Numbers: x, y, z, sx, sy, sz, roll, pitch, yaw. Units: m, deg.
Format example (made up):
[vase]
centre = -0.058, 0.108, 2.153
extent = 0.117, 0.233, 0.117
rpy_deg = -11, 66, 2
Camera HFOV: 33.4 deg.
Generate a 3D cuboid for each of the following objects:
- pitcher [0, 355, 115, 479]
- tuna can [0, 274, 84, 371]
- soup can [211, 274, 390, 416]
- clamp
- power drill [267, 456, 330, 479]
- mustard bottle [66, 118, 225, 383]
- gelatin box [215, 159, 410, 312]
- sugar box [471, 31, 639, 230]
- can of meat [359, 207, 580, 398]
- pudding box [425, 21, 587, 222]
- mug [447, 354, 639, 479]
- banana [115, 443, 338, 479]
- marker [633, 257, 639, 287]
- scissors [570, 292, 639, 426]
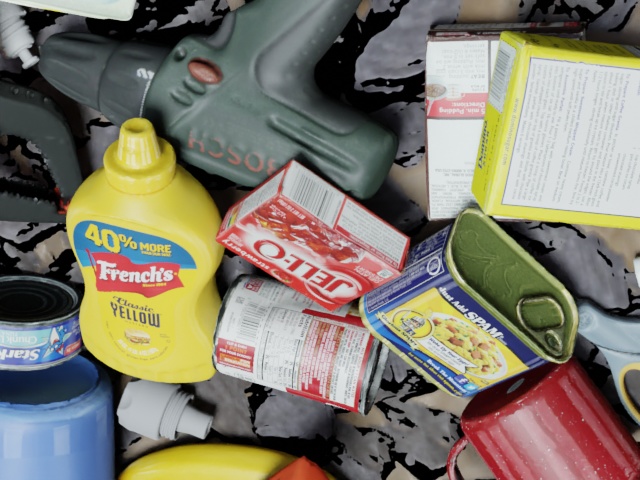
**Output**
[pitcher]
centre = -0.201, 0.209, 0.749
extent = 0.149, 0.144, 0.243
rpy_deg = 12, 109, 18
[tuna can]
centre = -0.202, 0.054, 0.721
extent = 0.086, 0.086, 0.034
rpy_deg = 12, 111, 12
[soup can]
centre = -0.010, 0.065, 0.678
extent = 0.102, 0.068, 0.068
rpy_deg = 14, 113, 12
[clamp]
centre = -0.226, -0.065, 0.646
extent = 0.164, 0.036, 0.209
rpy_deg = -38, 134, 1
[power drill]
centre = 0.050, 0.204, 0.666
extent = 0.187, 0.057, 0.185
rpy_deg = 29, 143, -10
[mustard bottle]
centre = -0.106, 0.006, 0.655
extent = 0.096, 0.058, 0.192
rpy_deg = 14, 134, 11
[gelatin box]
centre = -0.004, 0.001, 0.616
extent = 0.089, 0.030, 0.073
rpy_deg = 33, 144, -20
[sugar box]
centre = 0.176, -0.053, 0.565
extent = 0.176, 0.048, 0.093
rpy_deg = 5, 112, -9
[can of meat]
centre = 0.086, 0.042, 0.629
extent = 0.102, 0.057, 0.084
rpy_deg = 40, 135, -16
[pudding box]
centre = 0.106, -0.067, 0.612
extent = 0.090, 0.039, 0.113
rpy_deg = 1, 112, 13
[mug]
centre = 0.130, 0.126, 0.649
extent = 0.117, 0.093, 0.081
rpy_deg = -35, 92, 24
[banana]
centre = -0.056, 0.174, 0.749
extent = 0.198, 0.037, 0.070
rpy_deg = 10, 113, 13
[marker]
centre = 0.242, 0.007, 0.609
extent = 0.121, 0.020, 0.020
rpy_deg = -13, 105, 20
[scissors]
centre = 0.179, 0.040, 0.642
extent = 0.096, 0.016, 0.201
rpy_deg = -40, 95, 23
